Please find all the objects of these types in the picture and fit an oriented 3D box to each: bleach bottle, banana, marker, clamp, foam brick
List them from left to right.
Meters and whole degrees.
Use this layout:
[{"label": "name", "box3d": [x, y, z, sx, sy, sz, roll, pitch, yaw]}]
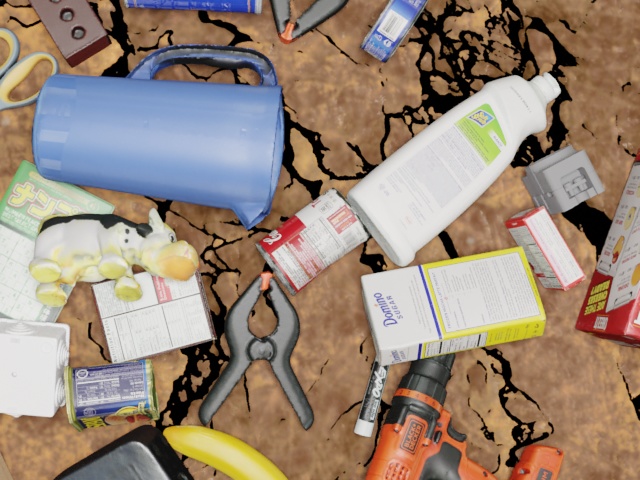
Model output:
[{"label": "foam brick", "box3d": [-0.259, -0.228, 1.105, 0.053, 0.051, 0.078, -33, 91, -5]}, {"label": "banana", "box3d": [-0.076, 0.254, 1.111, 0.069, 0.037, 0.198, -42, 91, -4]}, {"label": "clamp", "box3d": [-0.072, 0.120, 1.115, 0.120, 0.039, 0.171, -5, 90, -12]}, {"label": "clamp", "box3d": [0.011, -0.306, 1.133, 0.164, 0.036, 0.210, 15, 89, -3]}, {"label": "marker", "box3d": [0.061, 0.148, 1.133, 0.020, 0.020, 0.121, 16, 87, -4]}, {"label": "bleach bottle", "box3d": [0.154, -0.086, 1.126, 0.250, 0.068, 0.102, -37, 92, -7]}]

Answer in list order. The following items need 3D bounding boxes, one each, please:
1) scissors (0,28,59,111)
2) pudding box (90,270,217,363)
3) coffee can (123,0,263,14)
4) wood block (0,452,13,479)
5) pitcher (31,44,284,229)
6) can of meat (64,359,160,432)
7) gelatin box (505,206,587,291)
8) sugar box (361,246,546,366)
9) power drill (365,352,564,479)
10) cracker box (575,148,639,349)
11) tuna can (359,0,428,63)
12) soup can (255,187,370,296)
[{"label": "scissors", "box3d": [-0.367, -0.143, 1.113, 0.201, 0.016, 0.096, -36, 89, -4]}, {"label": "pudding box", "box3d": [-0.172, 0.075, 1.109, 0.113, 0.039, 0.090, -14, 88, -3]}, {"label": "coffee can", "box3d": [-0.127, -0.286, 1.090, 0.140, 0.103, 0.103, 2, 88, -4]}, {"label": "wood block", "box3d": [-0.365, 0.243, 1.065, 0.090, 0.090, 0.206, -25, 90, -6]}, {"label": "pitcher", "box3d": [-0.157, -0.112, 1.077, 0.243, 0.149, 0.145, 7, 122, -1]}, {"label": "can of meat", "box3d": [-0.207, 0.155, 1.072, 0.084, 0.102, 0.057, -6, 73, -7]}, {"label": "gelatin box", "box3d": [0.237, 0.010, 1.122, 0.030, 0.073, 0.089, -32, 91, -5]}, {"label": "sugar box", "box3d": [0.137, 0.069, 1.111, 0.176, 0.048, 0.093, -11, 57, -2]}, {"label": "power drill", "box3d": [0.155, 0.212, 1.109, 0.187, 0.057, 0.184, 27, 69, -5]}, {"label": "cracker box", "box3d": [0.347, 0.004, 1.085, 0.072, 0.164, 0.214, 20, 87, -2]}, {"label": "tuna can", "box3d": [0.078, -0.228, 1.112, 0.033, 0.086, 0.086, 33, 86, -4]}, {"label": "soup can", "box3d": [-0.007, 0.001, 1.108, 0.102, 0.068, 0.068, -37, 91, -5]}]
